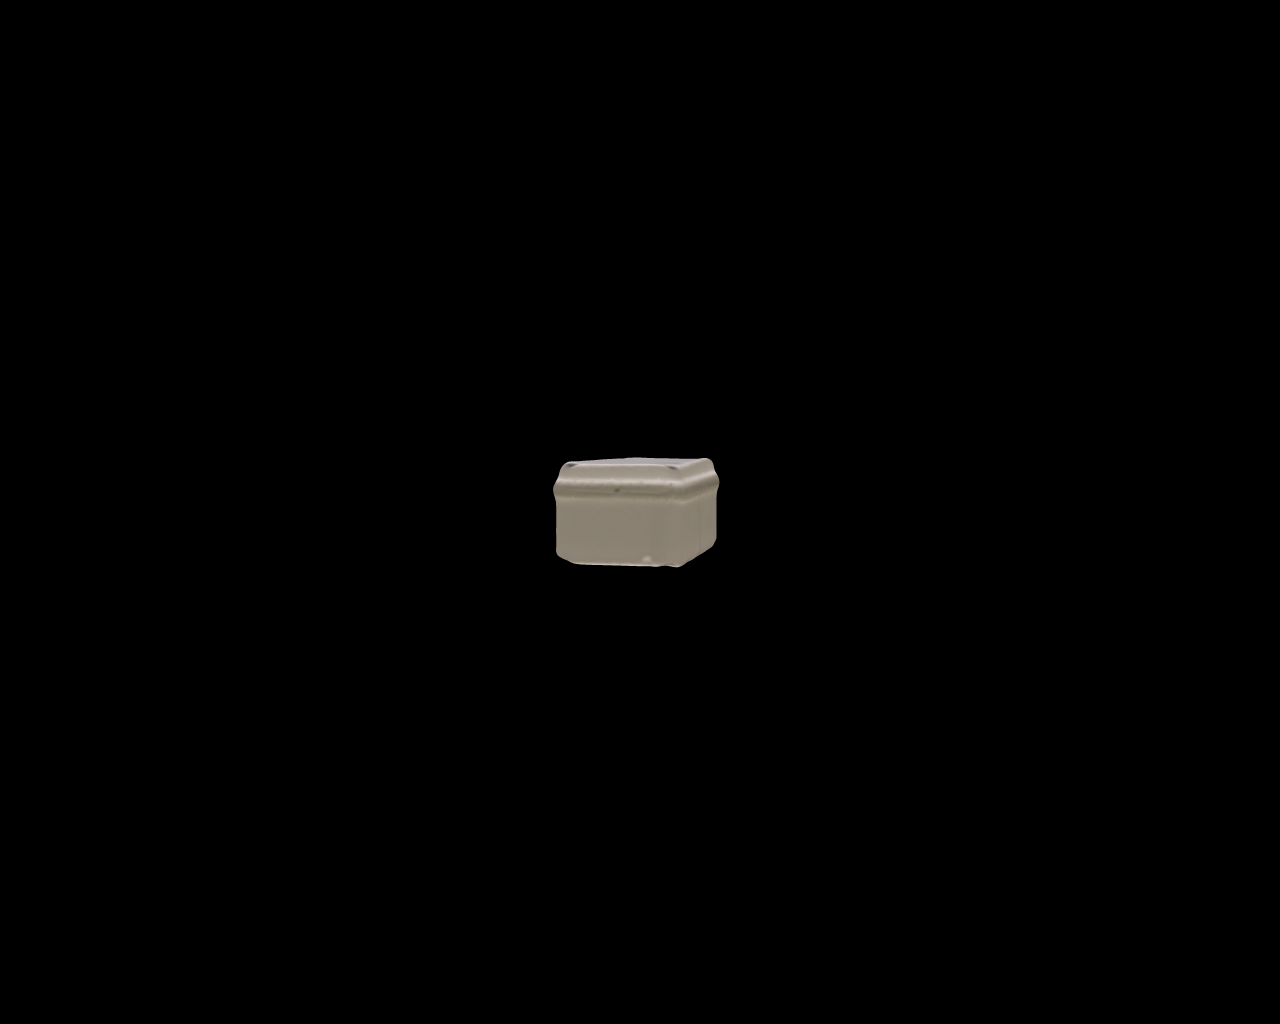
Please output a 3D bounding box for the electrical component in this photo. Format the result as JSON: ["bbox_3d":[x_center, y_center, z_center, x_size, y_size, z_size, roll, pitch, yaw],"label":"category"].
[{"bbox_3d":[0.001,-0.003,0.650,0.078,0.057,0.113,1,5,15],"label":"electrical component"}]
